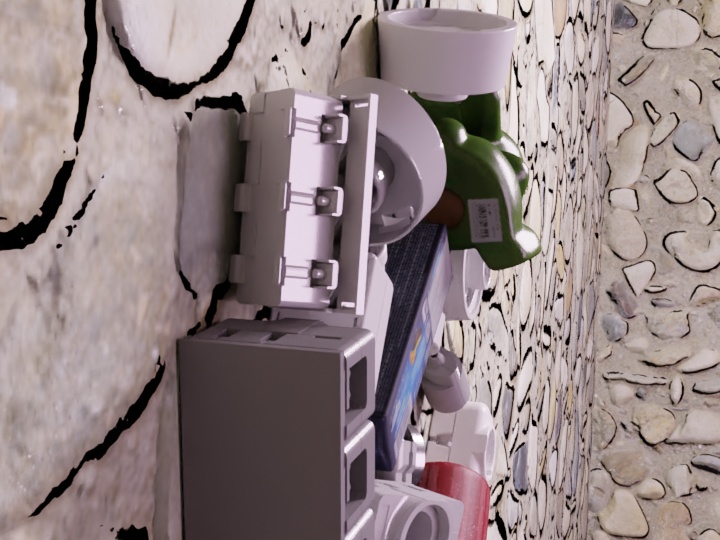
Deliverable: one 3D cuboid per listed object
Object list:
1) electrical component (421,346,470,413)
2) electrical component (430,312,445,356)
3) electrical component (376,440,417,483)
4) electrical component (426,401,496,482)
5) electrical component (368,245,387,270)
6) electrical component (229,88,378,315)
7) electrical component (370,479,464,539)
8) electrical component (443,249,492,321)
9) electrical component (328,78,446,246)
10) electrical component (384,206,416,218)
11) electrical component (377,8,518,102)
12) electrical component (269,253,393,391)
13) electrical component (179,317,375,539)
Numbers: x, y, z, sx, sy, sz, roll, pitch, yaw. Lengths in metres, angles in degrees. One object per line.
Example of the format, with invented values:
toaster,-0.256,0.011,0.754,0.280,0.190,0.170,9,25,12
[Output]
electrical component,0.077,0.099,1.015,0.081,0.043,0.043,66,32,-55
electrical component,0.055,0.039,0.942,0.040,0.040,0.078,65,33,-56
electrical component,0.012,0.155,0.803,0.078,0.058,0.057,33,59,-69
electrical component,0.103,0.182,1.085,0.053,0.059,0.095,63,35,-57
electrical component,0.000,0.000,0.769,0.040,0.040,0.046,-68,160,-44
electrical component,-0.032,-0.038,0.609,0.063,0.079,0.121,5,88,-43
electrical component,0.011,0.220,0.720,0.089,0.062,0.150,18,84,-46
electrical component,0.091,-0.003,1.012,0.108,0.060,0.108,3,90,-72
electrical component,0.006,-0.067,0.687,0.064,0.099,0.099,-55,144,-48
electrical component,0.015,-0.061,0.775,0.058,0.057,0.078,-59,148,-55
electrical component,0.066,-0.165,0.840,0.108,0.108,0.060,-49,145,-62
electrical component,-0.019,0.042,0.678,0.061,0.062,0.096,57,40,-61
electrical component,-0.041,0.106,0.576,0.062,0.089,0.150,-28,120,-69
